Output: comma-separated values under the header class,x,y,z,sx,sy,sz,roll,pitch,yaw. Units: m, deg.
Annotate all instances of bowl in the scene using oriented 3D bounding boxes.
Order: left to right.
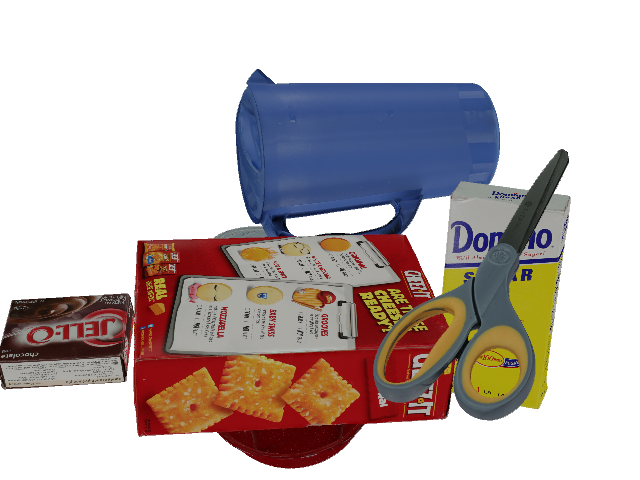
class,x,y,z,sx,sy,sz,roll,pitch,yaw
bowl,-0.025,0.164,1.023,0.162,0.055,0.162,-4,37,3

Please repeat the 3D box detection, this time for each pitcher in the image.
class,x,y,z,sx,sy,sz,roll,pitch,yaw
pitcher,0.045,-0.081,1.024,0.242,0.149,0.145,-5,28,-14

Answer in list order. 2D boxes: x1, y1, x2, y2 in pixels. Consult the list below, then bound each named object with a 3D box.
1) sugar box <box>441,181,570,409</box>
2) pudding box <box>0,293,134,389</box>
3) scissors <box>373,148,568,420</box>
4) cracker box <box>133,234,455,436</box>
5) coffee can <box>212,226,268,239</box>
class,x,y,z,sx,sy,sz,roll,pitch,yaw
sugar box,0.147,0.045,0.877,0.093,0.176,0.048,8,24,17
pudding box,-0.229,0.091,0.969,0.113,0.039,0.090,-5,33,-2
scissors,0.114,0.026,0.607,0.201,0.016,0.096,-42,50,-20
cracker box,-0.027,0.064,0.773,0.213,0.072,0.164,-1,28,-9
coffee can,-0.084,0.066,1.336,0.103,0.140,0.103,-2,25,1
